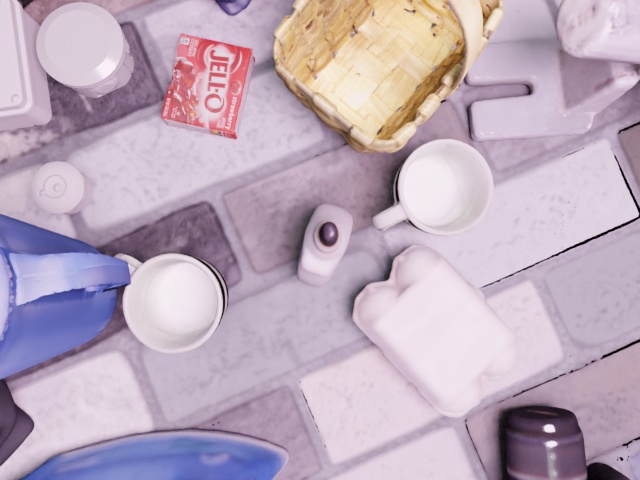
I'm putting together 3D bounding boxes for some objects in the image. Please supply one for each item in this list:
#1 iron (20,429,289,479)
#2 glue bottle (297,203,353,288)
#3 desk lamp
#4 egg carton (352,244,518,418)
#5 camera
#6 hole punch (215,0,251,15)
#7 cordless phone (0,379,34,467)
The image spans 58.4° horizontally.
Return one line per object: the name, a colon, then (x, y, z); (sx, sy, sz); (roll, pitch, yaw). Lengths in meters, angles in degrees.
iron: (-0.153, 0.233, 0.481); (0.258, 0.141, 0.119); (-16, 86, -3)
glue bottle: (0.004, 0.002, 0.486); (0.037, 0.173, 0.078); (18, 86, 0)
desk lamp: (0.251, -0.158, 0.485); (0.203, 0.213, 0.118); (-6, 86, -2)
egg carton: (0.109, 0.083, 0.536); (0.107, 0.069, 0.150); (-44, 88, -4)
camera: (0.224, 0.225, 0.514); (0.143, 0.100, 0.137); (-3, 86, -2)
hole punch: (-0.088, -0.292, 0.545); (0.101, 0.091, 0.109); (39, 86, 1)
cordless phone: (-0.334, 0.182, 0.457); (0.094, 0.185, 0.148); (37, 86, 1)
